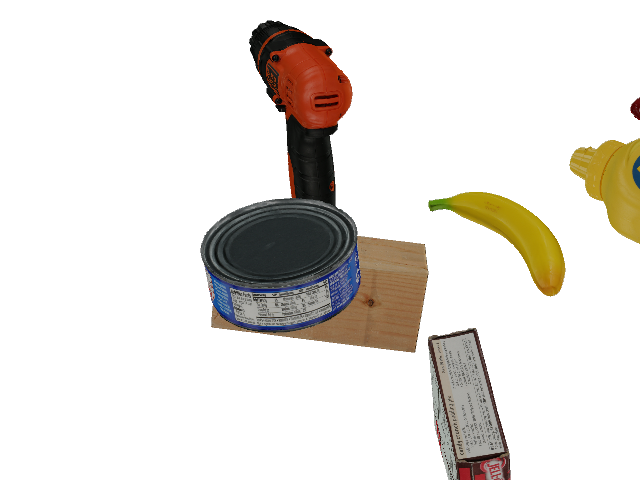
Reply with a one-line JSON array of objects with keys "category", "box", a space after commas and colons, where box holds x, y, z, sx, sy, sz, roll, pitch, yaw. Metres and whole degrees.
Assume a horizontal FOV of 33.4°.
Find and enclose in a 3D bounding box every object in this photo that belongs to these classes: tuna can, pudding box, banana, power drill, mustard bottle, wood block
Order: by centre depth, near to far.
[{"category": "tuna can", "box": [-0.021, 0.013, 0.585, 0.086, 0.034, 0.086, -5, 33, 3]}, {"category": "mustard bottle", "box": [0.239, -0.023, 0.664, 0.096, 0.058, 0.192, -30, 38, -32]}, {"category": "pudding box", "box": [0.101, 0.130, 0.720, 0.039, 0.090, 0.113, -10, 41, 0]}, {"category": "power drill", "box": [-0.019, -0.076, 0.870, 0.057, 0.188, 0.184, -10, 26, -11]}, {"category": "banana", "box": [0.192, -0.005, 1.073, 0.069, 0.037, 0.198, -34, 39, -13]}, {"category": "wood block", "box": [-0.001, 0.046, 1.087, 0.206, 0.091, 0.090, 8, 19, 1]}]

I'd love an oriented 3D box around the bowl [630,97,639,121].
[{"category": "bowl", "box": [0.365, -0.096, 0.970, 0.162, 0.055, 0.162, -4, 23, 2]}]
